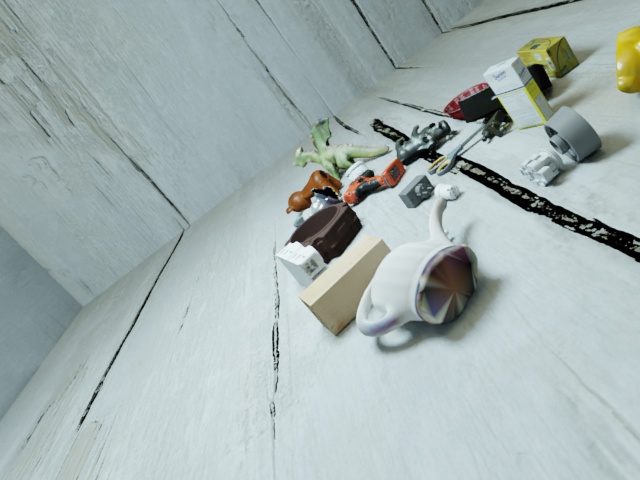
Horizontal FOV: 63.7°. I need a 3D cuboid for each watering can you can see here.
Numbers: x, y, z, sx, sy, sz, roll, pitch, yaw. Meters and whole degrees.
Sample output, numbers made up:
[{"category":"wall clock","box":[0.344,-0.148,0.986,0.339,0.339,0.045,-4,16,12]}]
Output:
[{"category":"watering can","box":[0.197,0.039,0.953,0.352,0.103,0.224,-52,23,-20]}]

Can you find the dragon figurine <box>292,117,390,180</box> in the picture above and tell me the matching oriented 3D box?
[{"category":"dragon figurine","box":[0.054,-0.357,1.977,0.405,0.241,0.125,-26,16,39]}]

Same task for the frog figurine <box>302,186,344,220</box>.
[{"category":"frog figurine","box":[0.005,-0.084,1.659,0.156,0.123,0.140,-69,-8,27]}]
